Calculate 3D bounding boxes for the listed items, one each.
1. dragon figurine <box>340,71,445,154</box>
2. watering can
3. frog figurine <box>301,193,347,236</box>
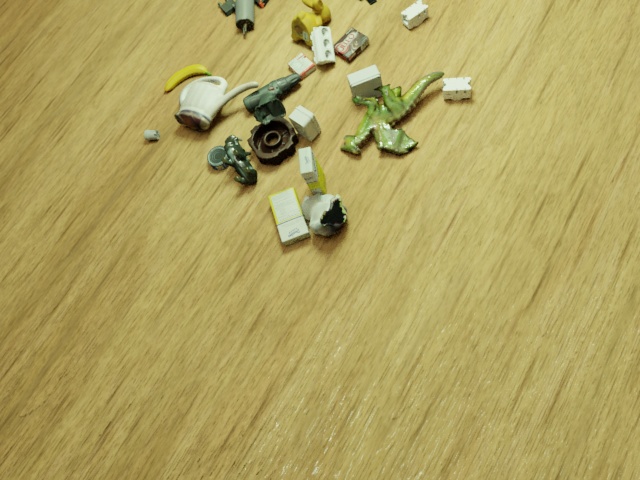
[{"bbox_3d":[0.252,-0.400,1.720,0.409,0.121,0.244,-18,81,7],"label":"dragon figurine"},{"bbox_3d":[-0.399,-0.508,1.890,0.348,0.102,0.227,11,69,31],"label":"watering can"},{"bbox_3d":[0.005,-0.082,1.636,0.159,0.121,0.138,4,73,54],"label":"frog figurine"}]
